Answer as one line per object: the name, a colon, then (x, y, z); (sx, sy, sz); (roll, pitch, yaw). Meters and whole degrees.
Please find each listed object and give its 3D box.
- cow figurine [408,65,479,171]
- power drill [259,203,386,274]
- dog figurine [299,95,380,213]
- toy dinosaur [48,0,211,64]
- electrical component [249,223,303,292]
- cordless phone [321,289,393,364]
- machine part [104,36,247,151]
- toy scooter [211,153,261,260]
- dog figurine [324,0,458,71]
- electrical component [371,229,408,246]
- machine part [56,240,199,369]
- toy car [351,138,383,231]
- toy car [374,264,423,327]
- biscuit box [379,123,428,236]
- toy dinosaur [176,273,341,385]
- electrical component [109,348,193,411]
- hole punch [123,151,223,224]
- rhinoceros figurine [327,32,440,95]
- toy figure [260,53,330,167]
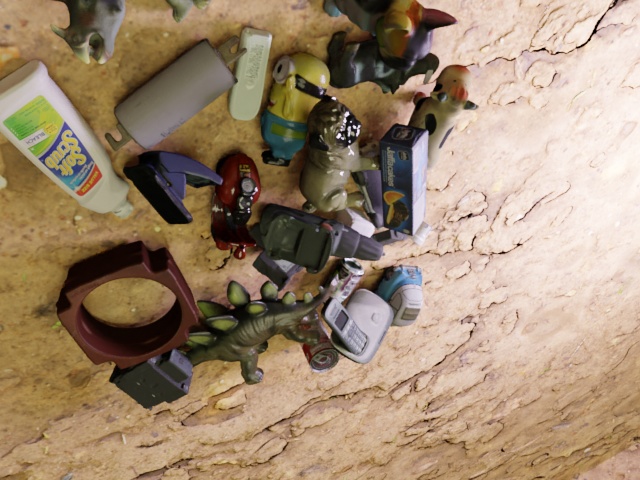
cow figurine: (0.197, -0.206, 0.920); (0.085, 0.127, 0.194); (16, 120, -13)
power drill: (-0.002, -0.003, 0.909); (0.232, 0.207, 0.086); (19, 105, 7)
dog figurine: (0.003, -0.126, 0.857); (0.172, 0.121, 0.190); (-61, 156, 3)
toy dinosaur: (-0.186, -0.397, 0.629); (0.192, 0.131, 0.404); (24, 106, -36)
electrical component: (-0.089, 0.029, 1.000); (0.075, 0.119, 0.047); (-48, 178, -33)
cordless phone: (0.064, 0.148, 1.081); (0.146, 0.089, 0.184); (-57, 137, -25)
machine part: (-0.207, -0.208, 0.775); (0.243, 0.079, 0.079); (-36, 131, 3)
toy scooter: (-0.138, -0.044, 0.890); (0.075, 0.135, 0.183); (3, 121, -25)
dog figurine: (0.095, -0.340, 0.725); (0.108, 0.219, 0.191); (-12, 129, -20)
electrical component: (0.133, -0.004, 1.089); (0.063, 0.021, 0.094); (-20, 162, 38)
machine part: (-0.332, 0.114, 0.941); (0.201, 0.087, 0.200); (-22, 125, -4)
toy car: (0.109, -0.098, 1.015); (0.073, 0.056, 0.201); (-30, 133, -4)
toy car: (0.179, 0.137, 1.188); (0.109, 0.103, 0.161); (10, 121, -31)
biscuit box: (0.144, -0.100, 0.923); (0.059, 0.063, 0.202); (-52, 149, -34)
toy dinosaur: (-0.166, 0.188, 1.074); (0.471, 0.105, 0.198); (-33, 123, 8)
electrical component: (-0.312, 0.257, 1.025); (0.134, 0.058, 0.114); (-31, 121, 20)
hole punch: (-0.225, -0.094, 0.824); (0.092, 0.142, 0.115); (-49, 117, -20)
rhinoceros figurine: (0.103, -0.285, 0.863); (0.190, 0.073, 0.112); (-11, 126, -16)
toy figure: (-0.044, -0.205, 0.851); (0.089, 0.082, 0.180); (-5, 122, -36)
